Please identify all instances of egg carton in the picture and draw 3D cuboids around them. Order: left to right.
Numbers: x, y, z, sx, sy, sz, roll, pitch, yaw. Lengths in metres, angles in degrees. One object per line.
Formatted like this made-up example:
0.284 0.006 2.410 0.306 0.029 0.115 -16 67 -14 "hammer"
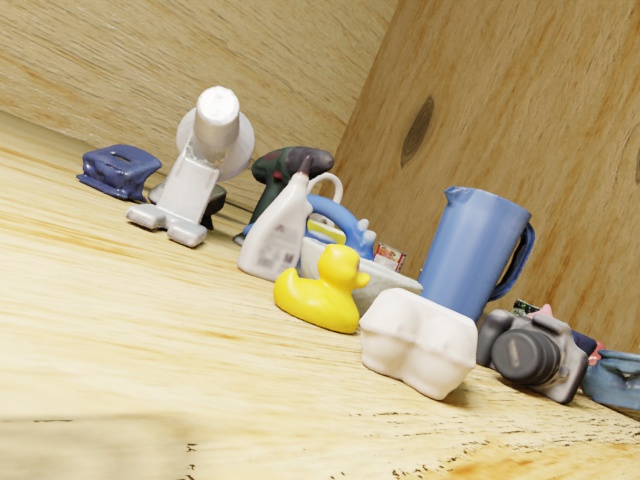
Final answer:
0.093 0.092 0.538 0.107 0.069 0.150 23 2 13 "egg carton"

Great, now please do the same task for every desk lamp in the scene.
-0.170 -0.109 0.825 0.118 0.213 0.203 23 2 -7 "desk lamp"

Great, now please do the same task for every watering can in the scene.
-0.020 -0.050 1.196 0.172 0.194 0.101 24 3 35 "watering can"

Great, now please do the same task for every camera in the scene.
0.269 0.140 0.758 0.142 0.101 0.137 25 3 40 "camera"

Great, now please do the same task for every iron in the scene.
0.008 0.003 0.885 0.257 0.141 0.119 24 3 35 "iron"

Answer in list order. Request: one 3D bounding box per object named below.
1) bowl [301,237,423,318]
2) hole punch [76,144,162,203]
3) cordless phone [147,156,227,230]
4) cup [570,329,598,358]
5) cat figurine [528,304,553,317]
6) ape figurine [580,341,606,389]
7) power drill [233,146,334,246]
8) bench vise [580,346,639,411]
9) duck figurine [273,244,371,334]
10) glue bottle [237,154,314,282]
0.042 0.060 0.733 0.167 0.075 0.167 23 2 -1 "bowl"
-0.343 -0.122 0.987 0.108 0.091 0.101 23 2 15 "hole punch"
-0.219 -0.123 1.031 0.147 0.185 0.094 25 3 39 "cordless phone"
0.350 0.174 0.847 0.091 0.095 0.118 23 2 15 "cup"
0.399 0.176 1.020 0.128 0.118 0.067 21 3 -34 "cat figurine"
0.488 0.226 1.040 0.075 0.092 0.078 25 3 39 "ape figurine"
-0.073 -0.073 1.028 0.076 0.208 0.228 21 3 -34 "power drill"
0.543 0.186 0.892 0.206 0.220 0.122 24 2 21 "bench vise"
0.007 0.044 0.610 0.105 0.086 0.077 22 2 -26 "duck figurine"
-0.044 -0.031 0.754 0.078 0.173 0.037 21 3 -36 "glue bottle"
